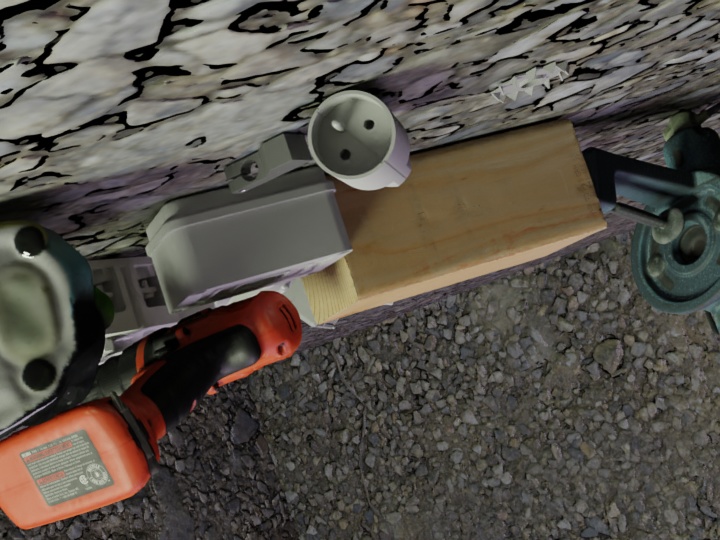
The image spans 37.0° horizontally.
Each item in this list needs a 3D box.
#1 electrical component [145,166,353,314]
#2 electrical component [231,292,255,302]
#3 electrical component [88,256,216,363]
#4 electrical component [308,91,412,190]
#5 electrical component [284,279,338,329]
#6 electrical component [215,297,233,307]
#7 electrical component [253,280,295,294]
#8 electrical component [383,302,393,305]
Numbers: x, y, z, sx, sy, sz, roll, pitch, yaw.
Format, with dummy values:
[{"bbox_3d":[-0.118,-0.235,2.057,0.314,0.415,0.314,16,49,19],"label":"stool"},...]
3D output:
[{"bbox_3d":[-0.072,-0.019,0.680,0.113,0.057,0.078,-16,174,-24],"label":"electrical component"},{"bbox_3d":[-0.128,0.037,1.029,0.096,0.061,0.061,-19,175,1],"label":"electrical component"},{"bbox_3d":[-0.186,0.033,0.799,0.089,0.061,0.150,-21,174,26],"label":"electrical component"},{"bbox_3d":[0.003,-0.064,0.557,0.043,0.043,0.081,-19,175,9],"label":"electrical component"},{"bbox_3d":[-0.043,0.014,1.025,0.061,0.061,0.096,-56,167,3],"label":"electrical component"},{"bbox_3d":[-0.129,0.017,0.925,0.043,0.043,0.062,-21,175,23],"label":"electrical component"},{"bbox_3d":[-0.080,-0.005,0.874,0.048,0.048,0.062,-19,168,9],"label":"electrical component"},{"bbox_3d":[0.000,0.000,0.956,0.089,0.055,0.050,6,172,-6],"label":"electrical component"}]
